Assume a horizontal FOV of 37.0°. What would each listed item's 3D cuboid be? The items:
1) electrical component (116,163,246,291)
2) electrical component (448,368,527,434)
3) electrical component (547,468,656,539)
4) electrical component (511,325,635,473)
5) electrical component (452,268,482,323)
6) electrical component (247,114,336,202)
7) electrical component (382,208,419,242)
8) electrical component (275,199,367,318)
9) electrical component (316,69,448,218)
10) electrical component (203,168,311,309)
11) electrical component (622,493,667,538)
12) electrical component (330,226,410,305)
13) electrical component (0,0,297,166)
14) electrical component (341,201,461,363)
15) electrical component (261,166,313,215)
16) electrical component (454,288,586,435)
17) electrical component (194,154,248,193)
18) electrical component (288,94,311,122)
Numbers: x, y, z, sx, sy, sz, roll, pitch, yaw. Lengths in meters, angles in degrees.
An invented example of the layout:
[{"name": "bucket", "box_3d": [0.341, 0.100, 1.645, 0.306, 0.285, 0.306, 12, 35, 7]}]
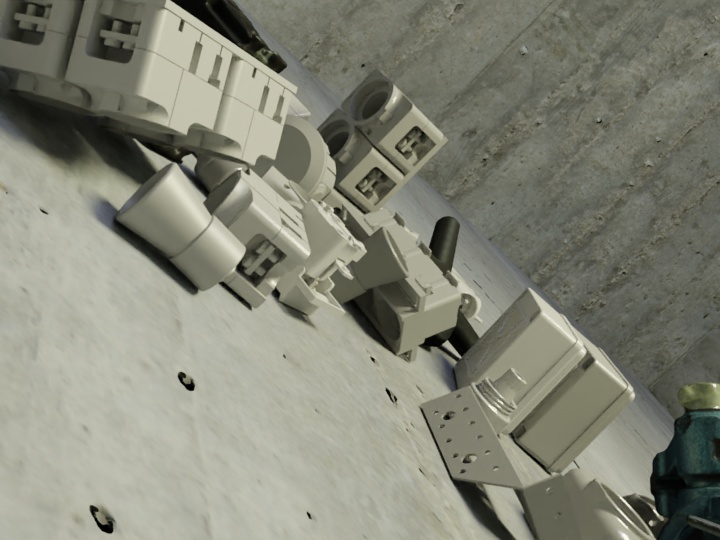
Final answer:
[{"name": "electrical component", "box_3d": [-0.094, -0.020, 0.586, 0.065, 0.044, 0.044, 47, 8, -18]}, {"name": "electrical component", "box_3d": [0.101, 0.103, 0.832, 0.048, 0.062, 0.048, 43, 9, -9]}, {"name": "electrical component", "box_3d": [0.163, 0.185, 0.746, 0.054, 0.059, 0.095, 41, 10, -22]}, {"name": "electrical component", "box_3d": [0.191, 0.119, 1.015, 0.056, 0.108, 0.108, 40, 10, -13]}, {"name": "electrical component", "box_3d": [0.115, 0.036, 1.259, 0.079, 0.043, 0.077, 39, 11, -31]}, {"name": "electrical component", "box_3d": [-0.062, -0.087, 0.908, 0.080, 0.080, 0.051, 48, 4, 18]}, {"name": "electrical component", "box_3d": [-0.002, -0.043, 1.056, 0.096, 0.061, 0.062, 40, 5, 22]}, {"name": "electrical component", "box_3d": [-0.034, -0.010, 0.735, 0.081, 0.064, 0.042, 50, 9, 31]}, {"name": "electrical component", "box_3d": [-0.008, -0.102, 0.986, 0.062, 0.150, 0.089, 38, 11, -38]}, {"name": "electrical component", "box_3d": [-0.071, -0.024, 0.674, 0.056, 0.050, 0.089, 42, 9, -18]}, {"name": "electrical component", "box_3d": [0.233, 0.221, 0.907, 0.078, 0.058, 0.057, 47, 12, 12]}, {"name": "electrical component", "box_3d": [0.000, 0.000, 0.832, 0.044, 0.065, 0.044, 61, 8, -15]}, {"name": "electrical component", "box_3d": [-0.126, -0.113, 0.650, 0.105, 0.060, 0.186, 14, 0, 18]}, {"name": "electrical component", "box_3d": [0.027, 0.005, 0.898, 0.121, 0.063, 0.078, 51, -30, 36]}, {"name": "electrical component", "box_3d": [-0.055, -0.035, 0.816, 0.077, 0.044, 0.079, 43, 9, -9]}, {"name": "electrical component", "box_3d": [0.141, 0.080, 0.968, 0.056, 0.108, 0.108, 41, 9, -5]}, {"name": "electrical component", "box_3d": [-0.095, -0.063, 0.795, 0.061, 0.035, 0.035, 51, 11, 24]}, {"name": "electrical component", "box_3d": [-0.099, -0.136, 1.038, 0.077, 0.065, 0.047, -19, 60, -48]}]
